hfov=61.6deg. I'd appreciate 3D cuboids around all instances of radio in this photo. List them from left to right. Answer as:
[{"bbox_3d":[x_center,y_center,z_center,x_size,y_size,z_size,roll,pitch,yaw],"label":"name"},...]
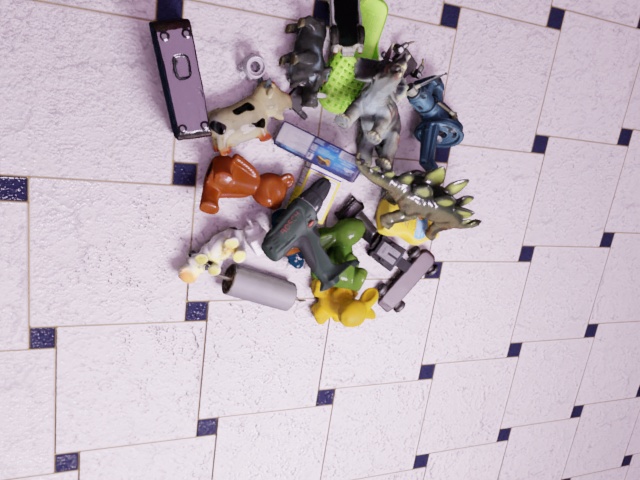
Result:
[{"bbox_3d":[-0.274,-0.314,1.059,0.073,0.131,0.229,-15,112,-16],"label":"radio"}]

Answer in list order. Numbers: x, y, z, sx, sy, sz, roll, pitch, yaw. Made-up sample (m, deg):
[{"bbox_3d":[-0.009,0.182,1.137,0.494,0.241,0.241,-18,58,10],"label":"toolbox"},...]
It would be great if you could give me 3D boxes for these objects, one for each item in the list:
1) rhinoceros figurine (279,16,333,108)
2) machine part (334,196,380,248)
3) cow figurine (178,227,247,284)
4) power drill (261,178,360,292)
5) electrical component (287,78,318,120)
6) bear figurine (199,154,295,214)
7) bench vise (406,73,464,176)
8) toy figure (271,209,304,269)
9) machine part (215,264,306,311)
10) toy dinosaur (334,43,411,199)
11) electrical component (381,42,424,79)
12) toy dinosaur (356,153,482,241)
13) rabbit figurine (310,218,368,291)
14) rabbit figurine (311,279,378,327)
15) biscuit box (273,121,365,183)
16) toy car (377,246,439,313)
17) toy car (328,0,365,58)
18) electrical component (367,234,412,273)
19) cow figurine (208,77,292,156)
[{"bbox_3d":[-0.026,-0.385,1.165,0.112,0.073,0.190,2,92,-35],"label":"rhinoceros figurine"},{"bbox_3d":[0.102,-0.044,1.365,0.084,0.039,0.138,-47,117,-8],"label":"machine part"},{"bbox_3d":[-0.247,0.030,1.219,0.167,0.098,0.068,-27,122,9],"label":"cow figurine"},{"bbox_3d":[-0.003,-0.004,1.216,0.232,0.086,0.207,-42,101,-21],"label":"power drill"},{"bbox_3d":[-0.050,-0.321,1.215,0.063,0.021,0.094,-47,119,-2],"label":"electrical component"},{"bbox_3d":[-0.156,-0.108,1.187,0.196,0.132,0.120,22,126,-24],"label":"bear figurine"},{"bbox_3d":[0.269,-0.264,1.290,0.223,0.129,0.240,35,61,-52],"label":"bench vise"},{"bbox_3d":[-0.071,0.000,1.294,0.058,0.064,0.154,-52,133,-44],"label":"toy figure"},{"bbox_3d":[-0.145,0.115,1.292,0.243,0.079,0.079,19,99,-28],"label":"machine part"},{"bbox_3d":[0.140,-0.272,1.240,0.192,0.131,0.404,-60,159,-17],"label":"toy dinosaur"},{"bbox_3d":[0.201,-0.421,1.275,0.078,0.045,0.102,-42,118,-7],"label":"electrical component"},{"bbox_3d":[0.235,-0.099,1.263,0.471,0.198,0.105,14,63,-32],"label":"toy dinosaur"},{"bbox_3d":[0.047,0.018,1.324,0.159,0.121,0.170,13,109,-8],"label":"rabbit figurine"},{"bbox_3d":[0.068,0.171,1.347,0.162,0.173,0.121,3,102,-19],"label":"rabbit figurine"},{"bbox_3d":[0.000,-0.196,1.208,0.203,0.063,0.059,27,95,0],"label":"biscuit box"},{"bbox_3d":[0.234,0.108,1.463,0.089,0.053,0.202,41,89,-13],"label":"toy car"},{"bbox_3d":[0.054,-0.488,1.149,0.073,0.056,0.201,-3,86,-6],"label":"toy car"},{"bbox_3d":[0.189,0.045,1.405,0.119,0.048,0.075,39,91,-4],"label":"electrical component"},{"bbox_3d":[-0.151,-0.272,1.157,0.195,0.086,0.127,-23,121,-13],"label":"cow figurine"}]
